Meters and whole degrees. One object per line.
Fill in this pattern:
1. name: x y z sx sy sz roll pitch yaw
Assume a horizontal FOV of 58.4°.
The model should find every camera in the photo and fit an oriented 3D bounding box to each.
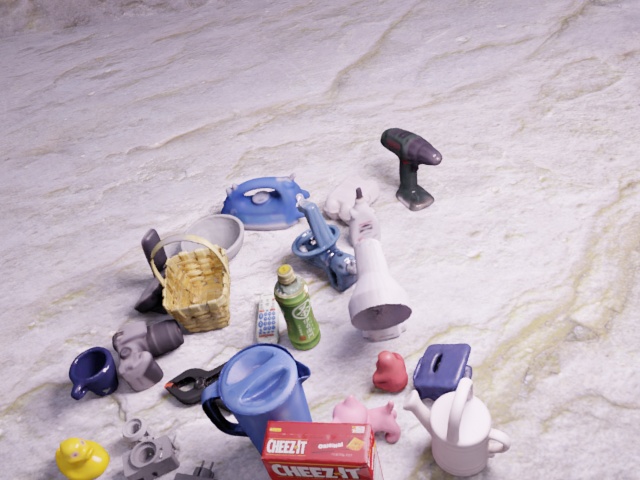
1. camera: -0.370 0.230 1.245 0.137 0.101 0.143 -22 44 -8

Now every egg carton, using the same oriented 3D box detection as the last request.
1. egg carton: 0.086 -0.107 1.506 0.107 0.069 0.150 21 53 31

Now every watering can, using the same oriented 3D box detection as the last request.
1. watering can: 0.224 0.303 0.950 0.172 0.194 0.101 -3 44 12

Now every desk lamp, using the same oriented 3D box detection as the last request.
1. desk lamp: 0.114 0.115 1.161 0.118 0.214 0.203 -11 43 3

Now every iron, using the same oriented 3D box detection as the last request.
1. iron: -0.162 -0.110 1.518 0.258 0.142 0.118 -5 44 9

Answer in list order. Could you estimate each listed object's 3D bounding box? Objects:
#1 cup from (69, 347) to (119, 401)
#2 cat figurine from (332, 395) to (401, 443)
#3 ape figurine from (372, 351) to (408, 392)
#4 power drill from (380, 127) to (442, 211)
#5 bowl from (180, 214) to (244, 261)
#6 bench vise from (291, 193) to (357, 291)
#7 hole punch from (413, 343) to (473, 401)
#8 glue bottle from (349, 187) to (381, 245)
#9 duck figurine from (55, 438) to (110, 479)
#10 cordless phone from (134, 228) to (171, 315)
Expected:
1. cup: -0.470 0.298 1.203 0.091 0.095 0.118 2 45 17
2. cat figurine: 0.077 0.318 1.028 0.128 0.118 0.067 -14 43 -1
3. ape figurine: 0.133 0.247 1.107 0.078 0.092 0.076 -27 45 -14
4. power drill: 0.236 -0.181 1.443 0.076 0.209 0.228 -27 45 -14
5. bowl: -0.266 0.014 1.464 0.167 0.075 0.167 -7 43 7
6. bench vise: 0.018 -0.003 1.304 0.206 0.220 0.122 16 50 28
7. hole punch: 0.230 0.248 1.082 0.100 0.091 0.109 11 48 24
8. glue bottle: 0.101 -0.058 1.374 0.078 0.173 0.037 -22 44 -9
9. duck figurine: -0.465 0.408 1.093 0.104 0.086 0.077 3 46 17
10. cordless phone: -0.400 0.074 1.353 0.094 0.185 0.148 5 46 19
